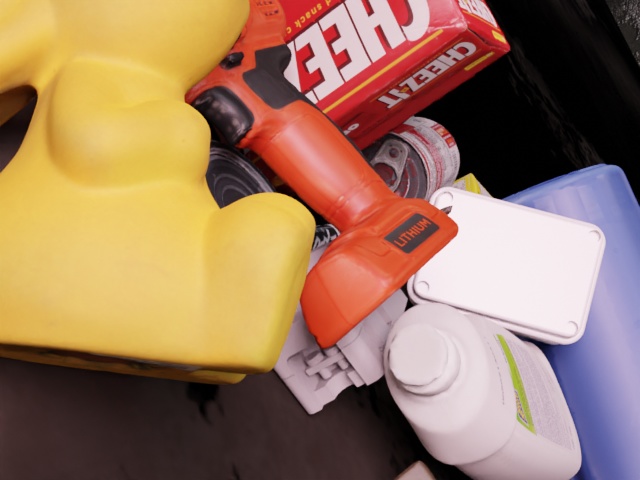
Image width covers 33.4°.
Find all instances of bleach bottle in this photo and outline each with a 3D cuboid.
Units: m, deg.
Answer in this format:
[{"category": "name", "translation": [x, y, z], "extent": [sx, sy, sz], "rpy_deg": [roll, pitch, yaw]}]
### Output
[{"category": "bleach bottle", "translation": [0.085, 0.081, 0.585], "extent": [0.250, 0.068, 0.102], "rpy_deg": [40, 27, -62]}]

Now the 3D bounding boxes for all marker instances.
[{"category": "marker", "translation": [-0.004, 0.001, 0.631], "extent": [0.020, 0.020, 0.121], "rpy_deg": [62, 23, 8]}]

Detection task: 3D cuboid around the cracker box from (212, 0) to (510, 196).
[{"category": "cracker box", "translation": [-0.014, -0.159, 0.625], "extent": [0.072, 0.164, 0.214], "rpy_deg": [4, 57, -59]}]

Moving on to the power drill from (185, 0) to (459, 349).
[{"category": "power drill", "translation": [-0.030, -0.043, 0.494], "extent": [0.187, 0.057, 0.184], "rpy_deg": [51, 32, 5]}]

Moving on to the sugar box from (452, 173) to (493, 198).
[{"category": "sugar box", "translation": [0.159, 0.035, 0.877], "extent": [0.176, 0.048, 0.093], "rpy_deg": [47, 28, -30]}]

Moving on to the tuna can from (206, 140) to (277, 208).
[{"category": "tuna can", "translation": [-0.048, -0.007, 0.536], "extent": [0.086, 0.034, 0.086], "rpy_deg": [43, 28, -30]}]

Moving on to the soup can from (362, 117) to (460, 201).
[{"category": "soup can", "translation": [0.055, -0.049, 0.746], "extent": [0.068, 0.069, 0.102], "rpy_deg": [58, 23, 0]}]

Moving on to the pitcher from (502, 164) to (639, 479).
[{"category": "pitcher", "translation": [0.196, 0.077, 0.758], "extent": [0.149, 0.145, 0.243], "rpy_deg": [-3, 73, -70]}]
